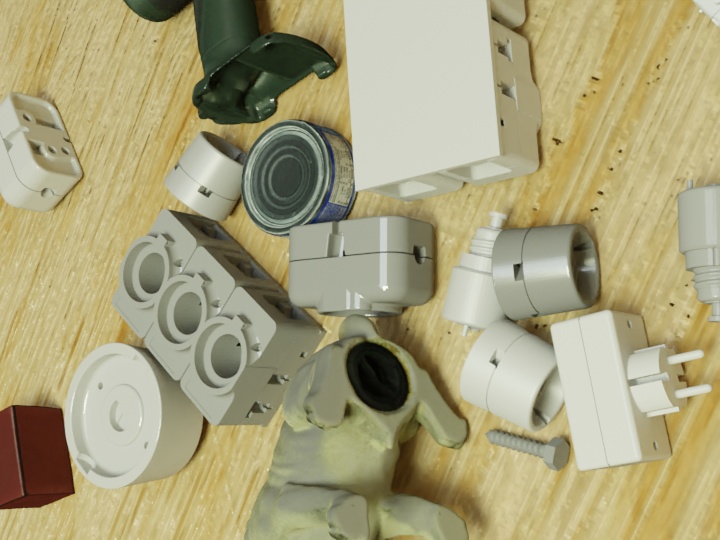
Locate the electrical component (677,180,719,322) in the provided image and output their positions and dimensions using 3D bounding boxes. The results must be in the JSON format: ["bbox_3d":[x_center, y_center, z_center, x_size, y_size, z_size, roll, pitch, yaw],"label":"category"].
[{"bbox_3d":[0.193,-0.011,0.581,0.040,0.040,0.078,-5,81,36],"label":"electrical component"}]

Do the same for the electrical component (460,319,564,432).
[{"bbox_3d":[0.094,0.063,0.637,0.047,0.055,0.055,27,100,32],"label":"electrical component"}]

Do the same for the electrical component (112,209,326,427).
[{"bbox_3d":[-0.110,0.033,0.789,0.150,0.062,0.089,43,109,33],"label":"electrical component"}]

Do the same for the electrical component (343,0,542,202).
[{"bbox_3d":[0.051,-0.146,0.693,0.105,0.060,0.186,-11,77,36],"label":"electrical component"}]

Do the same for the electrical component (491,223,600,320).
[{"bbox_3d":[0.111,0.000,0.634,0.047,0.055,0.055,-8,79,32],"label":"electrical component"}]

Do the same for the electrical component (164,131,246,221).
[{"bbox_3d":[-0.112,-0.072,0.810,0.055,0.055,0.047,45,106,32],"label":"electrical component"}]

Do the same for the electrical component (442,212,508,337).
[{"bbox_3d":[0.077,0.003,0.666,0.040,0.040,0.078,14,92,37],"label":"electrical component"}]

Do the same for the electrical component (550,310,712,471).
[{"bbox_3d":[0.156,0.063,0.595,0.076,0.047,0.083,-18,73,34],"label":"electrical component"}]

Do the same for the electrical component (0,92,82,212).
[{"bbox_3d":[-0.294,-0.101,0.950,0.059,0.054,0.095,-41,62,26],"label":"electrical component"}]

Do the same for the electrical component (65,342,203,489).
[{"bbox_3d":[-0.167,0.111,0.823,0.108,0.060,0.108,-6,81,36],"label":"electrical component"}]

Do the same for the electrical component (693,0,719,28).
[{"bbox_3d":[0.203,-0.152,0.558,0.061,0.096,0.061,-46,60,22],"label":"electrical component"}]

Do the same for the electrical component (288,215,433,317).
[{"bbox_3d":[0.000,0.000,0.716,0.095,0.054,0.059,-5,81,36],"label":"electrical component"}]
